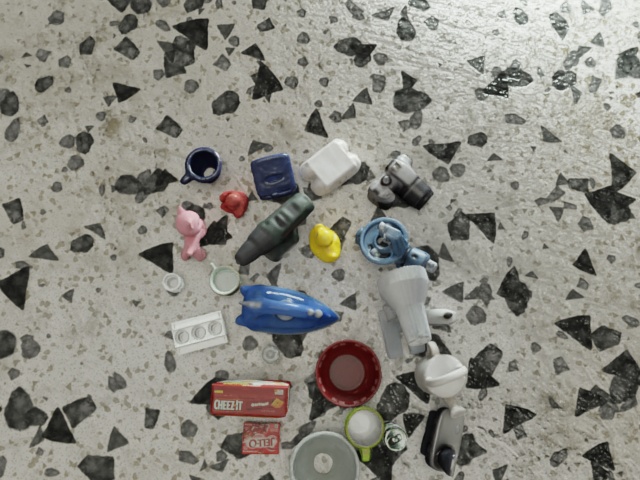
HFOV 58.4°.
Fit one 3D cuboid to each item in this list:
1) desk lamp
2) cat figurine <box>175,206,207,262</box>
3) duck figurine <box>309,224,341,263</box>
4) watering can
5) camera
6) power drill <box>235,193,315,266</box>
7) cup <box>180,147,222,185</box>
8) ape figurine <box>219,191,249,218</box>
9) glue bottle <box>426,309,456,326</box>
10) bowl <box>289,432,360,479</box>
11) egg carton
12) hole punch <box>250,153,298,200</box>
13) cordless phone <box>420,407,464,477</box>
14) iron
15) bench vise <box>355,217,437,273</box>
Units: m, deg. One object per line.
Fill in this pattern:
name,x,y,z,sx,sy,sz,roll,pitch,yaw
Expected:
desk lamp,0.205,0.173,1.355,0.118,0.213,0.203,-12,80,-4
cat figurine,-0.323,-0.016,1.420,0.067,0.118,0.128,-2,80,-2
duck figurine,0.013,0.005,1.444,0.077,0.086,0.104,-26,81,-6
watering can,0.293,0.325,1.340,0.101,0.194,0.173,-40,83,-8
camera,0.214,-0.132,1.468,0.137,0.101,0.143,41,81,6
power drill,-0.107,-0.010,1.380,0.075,0.208,0.230,43,81,6
cup,-0.300,-0.172,1.460,0.118,0.095,0.091,-41,83,-8
ape figurine,-0.218,-0.096,1.451,0.076,0.092,0.078,-24,81,-6
glue bottle,0.293,0.185,1.376,0.078,0.173,0.037,2,79,-1
bowl,0.010,0.534,1.353,0.167,0.075,0.167,0,80,-2
egg carton,0.027,-0.187,1.487,0.150,0.069,0.107,-40,83,-8
hole punch,-0.116,-0.161,1.467,0.108,0.091,0.101,-15,80,-4
cordless phone,0.300,0.467,1.319,0.094,0.185,0.148,12,79,1
iron,-0.075,0.170,1.382,0.258,0.141,0.119,6,79,-1
bench vise,0.192,0.006,1.382,0.207,0.219,0.121,10,79,0
